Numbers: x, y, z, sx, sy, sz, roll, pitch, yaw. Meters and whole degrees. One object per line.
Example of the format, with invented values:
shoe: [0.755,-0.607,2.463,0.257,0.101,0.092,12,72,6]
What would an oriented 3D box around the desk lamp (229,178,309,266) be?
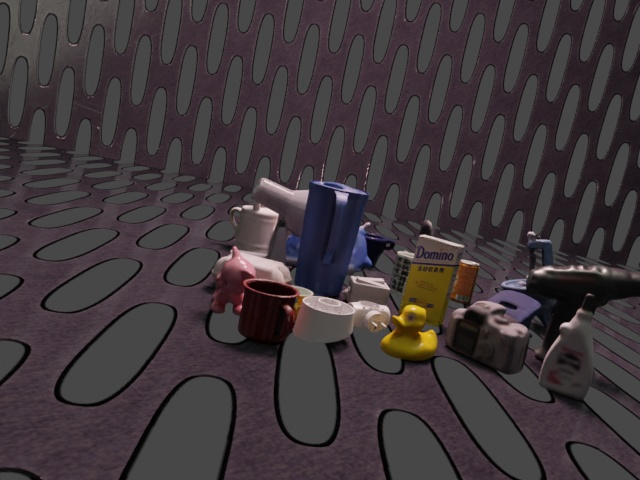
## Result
desk lamp: [-0.097,-0.032,1.365,0.203,0.213,0.117,10,10,-14]

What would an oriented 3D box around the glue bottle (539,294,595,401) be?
glue bottle: [0.419,0.171,0.940,0.078,0.173,0.037,16,10,24]

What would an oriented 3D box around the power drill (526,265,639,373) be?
power drill: [0.502,0.144,1.097,0.229,0.208,0.076,14,10,10]

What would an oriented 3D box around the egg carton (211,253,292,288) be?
egg carton: [-0.135,0.073,1.135,0.150,0.069,0.107,14,9,9]

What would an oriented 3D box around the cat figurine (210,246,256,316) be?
cat figurine: [-0.148,0.067,1.002,0.067,0.118,0.127,10,10,-12]

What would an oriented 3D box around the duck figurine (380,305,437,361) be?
duck figurine: [0.158,0.154,0.976,0.105,0.086,0.077,7,11,-28]

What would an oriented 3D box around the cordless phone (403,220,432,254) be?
cordless phone: [0.265,0.035,1.515,0.094,0.185,0.147,11,9,-7]

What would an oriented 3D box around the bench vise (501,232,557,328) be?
bench vise: [0.536,0.099,1.373,0.207,0.220,0.121,11,9,-5]

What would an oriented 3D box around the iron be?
iron: [0.014,0.005,1.506,0.259,0.141,0.118,9,10,-20]

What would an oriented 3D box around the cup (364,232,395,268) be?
cup: [0.156,0.034,1.663,0.118,0.095,0.091,10,10,-15]

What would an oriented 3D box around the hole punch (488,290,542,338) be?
hole punch: [0.408,0.161,1.238,0.101,0.091,0.108,3,13,-43]

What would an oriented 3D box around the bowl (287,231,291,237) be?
bowl: [-0.021,0.010,1.644,0.167,0.075,0.167,12,9,-2]

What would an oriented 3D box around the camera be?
camera: [0.328,0.169,1.057,0.137,0.101,0.142,3,13,-43]

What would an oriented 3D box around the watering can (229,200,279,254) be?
watering can: [-0.153,-0.060,1.522,0.173,0.194,0.101,10,9,-10]
